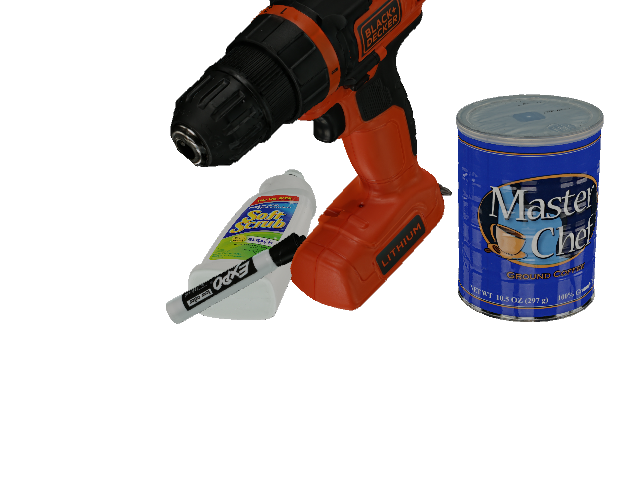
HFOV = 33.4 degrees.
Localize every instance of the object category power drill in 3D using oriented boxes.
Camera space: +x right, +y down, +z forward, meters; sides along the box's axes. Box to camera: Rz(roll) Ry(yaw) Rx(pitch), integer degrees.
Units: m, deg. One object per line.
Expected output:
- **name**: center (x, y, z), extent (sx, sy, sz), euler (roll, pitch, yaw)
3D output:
- **power drill**: center (0.007, -0.051, 0.569), extent (0.057, 0.187, 0.184), euler (27, 57, 31)

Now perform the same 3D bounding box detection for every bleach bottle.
- **bleach bottle**: center (-0.068, -0.008, 1.242), extent (0.103, 0.068, 0.250), euler (4, 35, 12)

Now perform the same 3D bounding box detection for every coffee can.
- **coffee can**: center (0.152, -0.026, 0.782), extent (0.103, 0.140, 0.103), euler (-3, 23, 1)

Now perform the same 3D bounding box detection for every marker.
- **marker**: center (-0.062, 0.028, 0.799), extent (0.121, 0.020, 0.020), euler (-28, -8, 14)
